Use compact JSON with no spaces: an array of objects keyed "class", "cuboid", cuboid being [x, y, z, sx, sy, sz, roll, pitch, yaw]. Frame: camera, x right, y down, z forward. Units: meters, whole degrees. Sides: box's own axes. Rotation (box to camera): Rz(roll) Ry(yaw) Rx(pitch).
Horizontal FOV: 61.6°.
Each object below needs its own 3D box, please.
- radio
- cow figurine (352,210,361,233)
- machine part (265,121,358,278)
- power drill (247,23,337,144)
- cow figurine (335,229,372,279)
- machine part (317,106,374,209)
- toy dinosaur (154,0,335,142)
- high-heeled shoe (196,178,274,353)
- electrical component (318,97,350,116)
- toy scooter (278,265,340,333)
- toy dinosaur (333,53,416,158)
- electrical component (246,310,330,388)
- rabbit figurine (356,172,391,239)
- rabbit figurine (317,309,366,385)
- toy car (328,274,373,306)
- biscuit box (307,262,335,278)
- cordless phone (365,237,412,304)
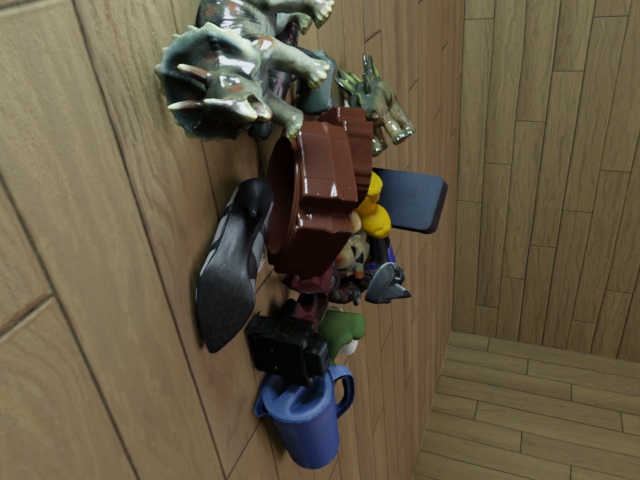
[{"class":"radio","cuboid":[0.172,-0.094,1.258,0.073,0.230,0.131,19,82,-64]},{"class":"cow figurine","cuboid":[-0.004,0.000,0.952,0.098,0.167,0.068,-27,82,-42]},{"class":"machine part","cuboid":[-0.025,-0.061,0.803,0.201,0.087,0.201,125,-35,-53]},{"class":"power drill","cuboid":[-0.049,-0.257,0.862,0.207,0.086,0.231,1,96,-62]},{"class":"cow figurine","cuboid":[0.065,0.021,1.210,0.195,0.086,0.127,-44,128,-67]},{"class":"machine part","cuboid":[0.028,-0.132,0.879,0.179,0.056,0.179,-176,-90,-70]},{"class":"toy dinosaur","cuboid":[-0.090,-0.264,0.672,0.131,0.192,0.405,-43,-140,50]},{"class":"high-heeled shoe","cuboid":[-0.127,0.030,0.791,0.145,0.086,0.248,-118,-132,-73]},{"class":"electrical component","cuboid":[0.014,-0.260,0.999,0.102,0.045,0.078,52,23,-4]},{"class":"toy scooter","cuboid":[-0.036,0.119,0.977,0.135,0.075,0.184,30,86,-59]},{"class":"toy dinosaur","cuboid":[0.119,-0.291,1.148,0.198,0.105,0.471,63,14,-9]},{"class":"electrical component","cuboid":[-0.049,0.185,0.907,0.058,0.134,0.114,-58,147,-43]},{"class":"rabbit figurine","cuboid":[0.086,-0.075,1.171,0.173,0.122,0.162,49,1,-21]},{"class":"rabbit figurine","cuboid":[0.013,0.228,1.098,0.159,0.121,0.170,16,79,-62]},{"class":"toy car","cuboid":[0.069,0.109,1.248,0.202,0.089,0.053,-20,111,-67]},{"class":"biscuit box","cuboid":[-0.002,-0.003,1.070,0.063,0.059,0.202,-20,115,-67]},{"class":"cordless phone","cuboid":[0.142,0.053,1.239,0.146,0.089,0.184,18,61,-68]}]
